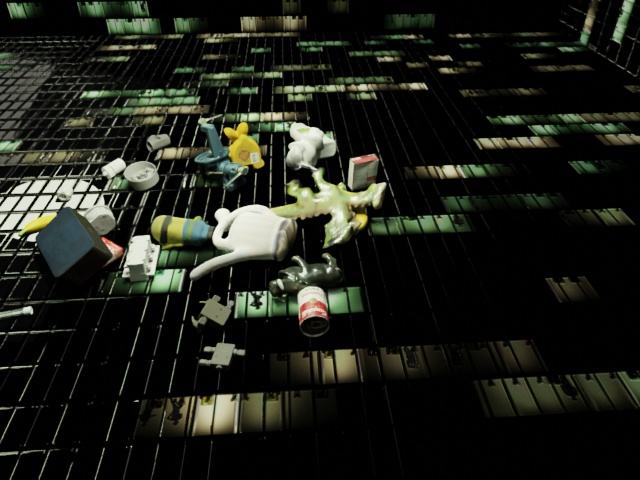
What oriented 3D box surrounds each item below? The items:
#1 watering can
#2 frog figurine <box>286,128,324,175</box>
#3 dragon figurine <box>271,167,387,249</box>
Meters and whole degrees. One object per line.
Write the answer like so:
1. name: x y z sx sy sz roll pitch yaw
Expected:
1. watering can: -0.188 0.011 1.378 0.356 0.224 0.101 -67 -18 -52
2. frog figurine: -0.050 -0.306 1.753 0.122 0.137 0.161 -5 78 46
3. dragon figurine: 0.005 -0.076 1.502 0.248 0.411 0.119 58 174 40
